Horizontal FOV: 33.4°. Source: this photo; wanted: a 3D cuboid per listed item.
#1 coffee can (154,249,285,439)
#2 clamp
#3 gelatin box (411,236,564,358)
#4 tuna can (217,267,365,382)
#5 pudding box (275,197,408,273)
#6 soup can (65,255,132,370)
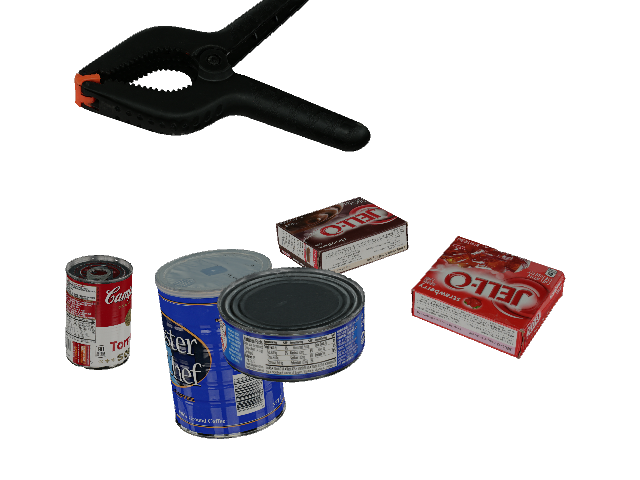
[{"bbox_3d":[-0.088,0.090,0.953,0.103,0.140,0.103,-5,19,1],"label":"coffee can"},{"bbox_3d":[-0.072,-0.116,0.788,0.209,0.165,0.036,-16,-29,-20],"label":"clamp"},{"bbox_3d":[0.122,0.039,0.776,0.089,0.030,0.073,20,44,26],"label":"gelatin box"},{"bbox_3d":[-0.016,0.048,0.621,0.086,0.034,0.086,-2,23,1],"label":"tuna can"},{"bbox_3d":[0.023,-0.004,1.130,0.113,0.039,0.090,-21,28,-26],"label":"pudding box"},{"bbox_3d":[-0.231,0.075,1.109,0.068,0.102,0.068,5,21,-2],"label":"soup can"}]
